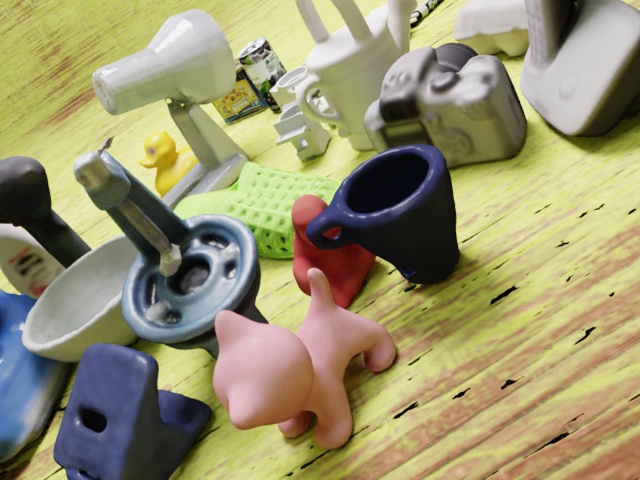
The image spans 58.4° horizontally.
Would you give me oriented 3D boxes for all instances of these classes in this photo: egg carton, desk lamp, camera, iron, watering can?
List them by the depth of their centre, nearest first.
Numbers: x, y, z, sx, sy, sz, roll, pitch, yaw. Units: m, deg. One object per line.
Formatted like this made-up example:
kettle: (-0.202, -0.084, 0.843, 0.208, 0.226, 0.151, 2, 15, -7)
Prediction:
camera: (0.126, -0.148, 0.564, 0.142, 0.101, 0.137, -3, 43, 40)
iron: (-0.354, 0.125, 0.601, 0.118, 0.142, 0.258, -24, 33, 16)
watering can: (0.039, -0.211, 0.639, 0.100, 0.194, 0.173, 2, 47, 44)
egg carton: (0.230, -0.258, 0.646, 0.149, 0.070, 0.107, 14, 55, 50)
desk lamp: (-0.185, -0.172, 0.773, 0.117, 0.214, 0.203, 9, 52, 48)

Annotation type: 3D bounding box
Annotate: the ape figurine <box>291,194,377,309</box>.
ape figurine: (0.004, 0.002, 0.484, 0.077, 0.092, 0.076, -29, 32, 8)

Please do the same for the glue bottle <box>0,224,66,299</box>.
glue bottle: (-0.420, 0.009, 0.785, 0.078, 0.173, 0.037, -44, 33, -15)

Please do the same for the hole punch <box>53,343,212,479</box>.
hole punch: (-0.156, 0.143, 0.443, 0.108, 0.091, 0.101, -2, 44, 41)

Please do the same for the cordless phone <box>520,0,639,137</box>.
cordless phone: (0.202, -0.189, 0.469, 0.094, 0.185, 0.147, -28, 32, 10)

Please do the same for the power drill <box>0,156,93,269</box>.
power drill: (-0.317, -0.013, 0.686, 0.228, 0.209, 0.076, 5, 49, 45)

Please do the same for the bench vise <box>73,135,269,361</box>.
bench vise: (-0.137, 0.011, 0.479, 0.206, 0.220, 0.122, 12, 54, 49)

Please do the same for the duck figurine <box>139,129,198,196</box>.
duck figurine: (-0.226, -0.129, 0.876, 0.105, 0.086, 0.077, -42, 33, -12)

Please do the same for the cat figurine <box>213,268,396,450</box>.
cat figurine: (-0.019, 0.077, 0.379, 0.067, 0.118, 0.128, 0, 46, 43)

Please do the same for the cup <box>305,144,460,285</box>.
cup: (0.057, -0.005, 0.442, 0.117, 0.095, 0.091, -28, 32, 10)

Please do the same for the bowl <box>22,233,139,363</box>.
bowl: (-0.228, 0.072, 0.619, 0.167, 0.075, 0.167, -24, 33, 17)
